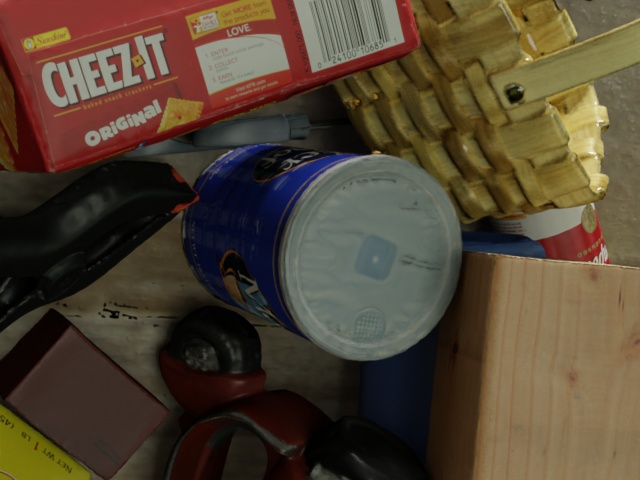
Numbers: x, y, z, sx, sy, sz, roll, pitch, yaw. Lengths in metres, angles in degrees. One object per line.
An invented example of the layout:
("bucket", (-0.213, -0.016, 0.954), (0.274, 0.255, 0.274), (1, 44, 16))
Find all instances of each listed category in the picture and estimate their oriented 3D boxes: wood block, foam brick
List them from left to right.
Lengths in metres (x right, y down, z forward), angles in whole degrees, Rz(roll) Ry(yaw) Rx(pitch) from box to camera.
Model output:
("foam brick", (-0.132, 0.084, 0.581), (0.053, 0.051, 0.078), (-48, 116, -12))
("wood block", (0.108, 0.112, 0.553), (0.090, 0.091, 0.206), (5, 91, -9))

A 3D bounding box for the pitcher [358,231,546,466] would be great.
("pitcher", (0.089, 0.117, 0.665), (0.145, 0.149, 0.243), (1, 94, 1))

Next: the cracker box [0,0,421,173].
("cracker box", (-0.083, -0.088, 0.488), (0.164, 0.214, 0.072), (-23, 104, -23))

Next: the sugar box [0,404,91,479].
("sugar box", (-0.185, 0.165, 0.515), (0.093, 0.048, 0.176), (44, 37, -26))

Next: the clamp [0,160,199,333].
("clamp", (-0.138, 0.006, 0.522), (0.209, 0.165, 0.036), (-35, 79, -36))

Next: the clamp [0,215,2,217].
("clamp", (-0.239, -0.002, 0.520), (0.171, 0.039, 0.120), (18, 93, -29))

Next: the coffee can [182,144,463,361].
("coffee can", (-0.004, 0.001, 0.583), (0.102, 0.140, 0.103), (-4, 99, -27))

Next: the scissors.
("scissors", (-0.011, -0.062, 0.581), (0.201, 0.096, 0.016), (-10, 98, -35))

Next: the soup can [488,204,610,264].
("soup can", (0.147, -0.012, 0.702), (0.068, 0.069, 0.102), (-27, 108, -22))
